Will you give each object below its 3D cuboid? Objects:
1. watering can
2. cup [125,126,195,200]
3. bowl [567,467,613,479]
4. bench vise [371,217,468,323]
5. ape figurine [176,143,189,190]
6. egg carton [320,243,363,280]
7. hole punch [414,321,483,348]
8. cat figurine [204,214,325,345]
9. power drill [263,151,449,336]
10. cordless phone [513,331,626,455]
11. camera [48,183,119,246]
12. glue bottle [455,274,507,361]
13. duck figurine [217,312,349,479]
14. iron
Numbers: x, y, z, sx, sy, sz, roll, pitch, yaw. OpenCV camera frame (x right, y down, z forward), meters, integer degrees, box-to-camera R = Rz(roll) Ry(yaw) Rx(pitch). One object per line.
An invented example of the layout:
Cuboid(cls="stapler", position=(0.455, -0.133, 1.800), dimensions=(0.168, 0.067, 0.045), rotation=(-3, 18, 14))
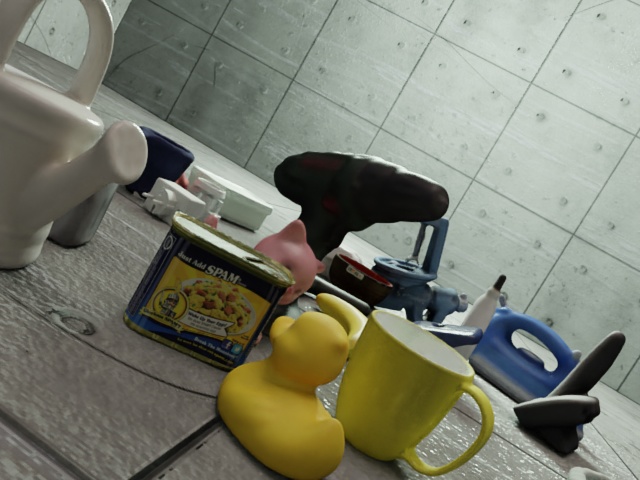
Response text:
Cuboid(cls="watering can", position=(-0.194, -0.083, 0.388), dimensions=(0.173, 0.194, 0.101), rotation=(30, 5, -5))
Cuboid(cls="cup", position=(-0.250, -0.108, 0.833), dimensions=(0.091, 0.095, 0.118), rotation=(32, 6, 20))
Cuboid(cls="bowl", position=(0.222, 0.231, 0.370), dimensions=(0.167, 0.074, 0.167), rotation=(30, 6, -3))
Cuboid(cls="bench vise", position=(0.194, 0.052, 1.072), dimensions=(0.208, 0.219, 0.121), rotation=(27, 6, -29))
Cuboid(cls="ape figurine", position=(-0.243, -0.112, 0.918), dimensions=(0.078, 0.092, 0.076), rotation=(29, 6, -7))
Cuboid(cls="egg carton", position=(0.012, 0.030, 1.102), dimensions=(0.150, 0.069, 0.107), rotation=(31, 6, 10))
Cuboid(cls="hole punch", position=(0.162, 0.140, 0.787), dimensions=(0.101, 0.091, 0.109), rotation=(32, 6, 16))
Cuboid(cls="cat figurine", position=(-0.059, 0.025, 0.523), dimensions=(0.128, 0.117, 0.067), rotation=(29, 6, -14))
Cuboid(cls="power drill", position=(0.005, 0.002, 0.593), dimensions=(0.076, 0.208, 0.228), rotation=(25, 7, -42))
Cuboid(cls="cordless phone", position=(0.364, 0.201, 0.813), dimensions=(0.094, 0.185, 0.148), rotation=(33, 6, 30))
Cuboid(cls="camera", position=(-0.245, -0.075, 0.532), dimensions=(0.143, 0.101, 0.137), rotation=(30, 5, -1))
Cuboid(cls="glue bottle", position=(0.262, 0.132, 0.953), dimensions=(0.037, 0.173, 0.078), rotation=(31, 6, 9))
Cuboid(cls="duck figurine", position=(-0.011, 0.089, 0.363), dimensions=(0.078, 0.086, 0.104), rotation=(26, 7, -37))
Cuboid(cls="iron", position=(0.374, 0.211, 0.999), dimensions=(0.257, 0.141, 0.119), rotation=(35, 7, 39))
